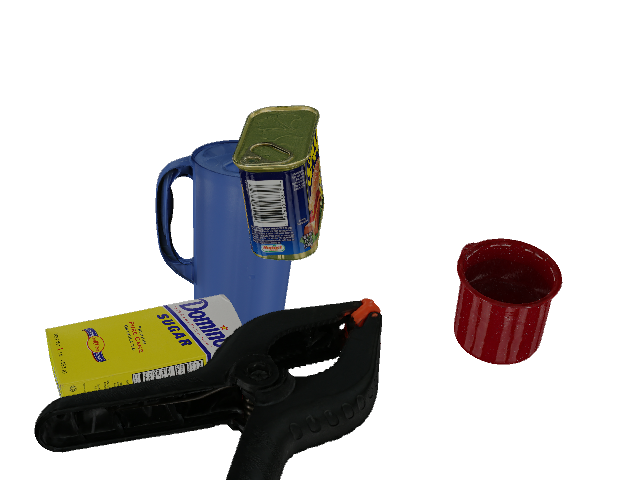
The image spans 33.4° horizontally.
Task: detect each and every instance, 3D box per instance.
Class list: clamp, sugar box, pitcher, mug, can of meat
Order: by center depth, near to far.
[{"bbox_3d":[-0.025,0.080,0.475,0.171,0.039,0.120,-25,49,-30],"label":"clamp"},{"bbox_3d":[-0.028,-0.044,0.821,0.057,0.084,0.102,-2,31,8],"label":"can of meat"},{"bbox_3d":[0.160,0.051,0.979,0.093,0.081,0.117,-16,43,-21],"label":"mug"},{"bbox_3d":[-0.158,0.104,0.988,0.176,0.048,0.093,-13,34,-16],"label":"sugar box"},{"bbox_3d":[-0.103,0.008,1.277,0.149,0.243,0.144,21,27,31],"label":"pitcher"}]
